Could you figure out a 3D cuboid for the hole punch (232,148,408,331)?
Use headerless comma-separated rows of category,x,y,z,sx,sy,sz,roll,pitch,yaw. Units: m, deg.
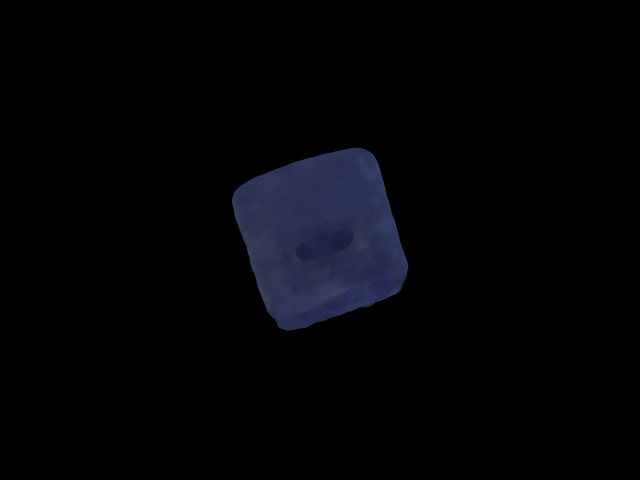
hole punch,0.004,0.001,0.400,0.109,0.091,0.101,-19,70,-7
